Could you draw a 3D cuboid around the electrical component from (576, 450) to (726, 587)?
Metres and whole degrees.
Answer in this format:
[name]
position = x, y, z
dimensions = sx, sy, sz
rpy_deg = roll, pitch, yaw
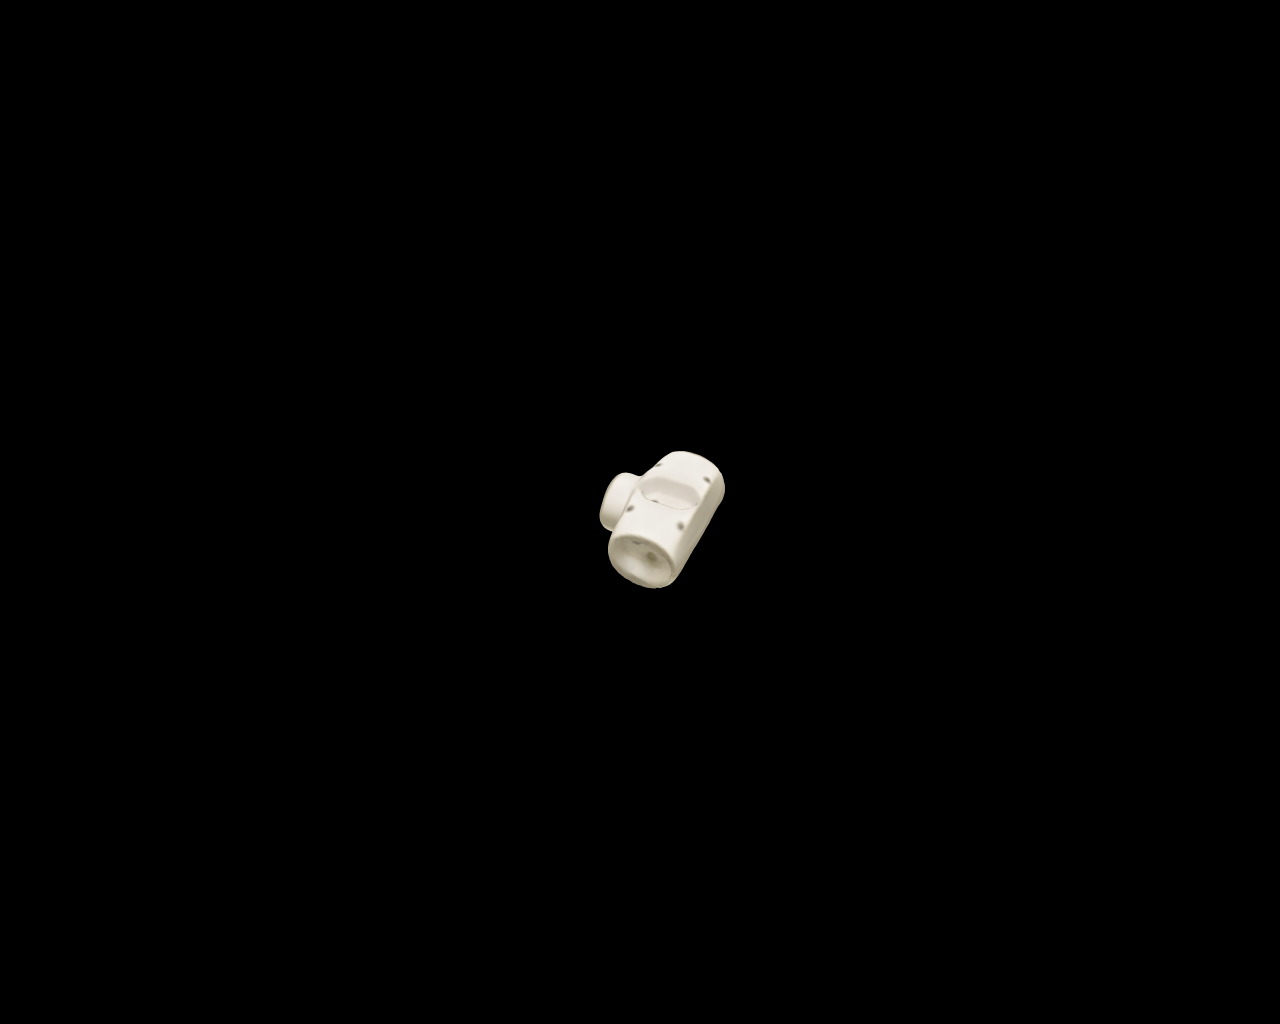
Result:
[electrical component]
position = 0.001, -0.003, 0.650
dimensions = 0.079, 0.043, 0.077
rpy_deg = 20, 50, 17
